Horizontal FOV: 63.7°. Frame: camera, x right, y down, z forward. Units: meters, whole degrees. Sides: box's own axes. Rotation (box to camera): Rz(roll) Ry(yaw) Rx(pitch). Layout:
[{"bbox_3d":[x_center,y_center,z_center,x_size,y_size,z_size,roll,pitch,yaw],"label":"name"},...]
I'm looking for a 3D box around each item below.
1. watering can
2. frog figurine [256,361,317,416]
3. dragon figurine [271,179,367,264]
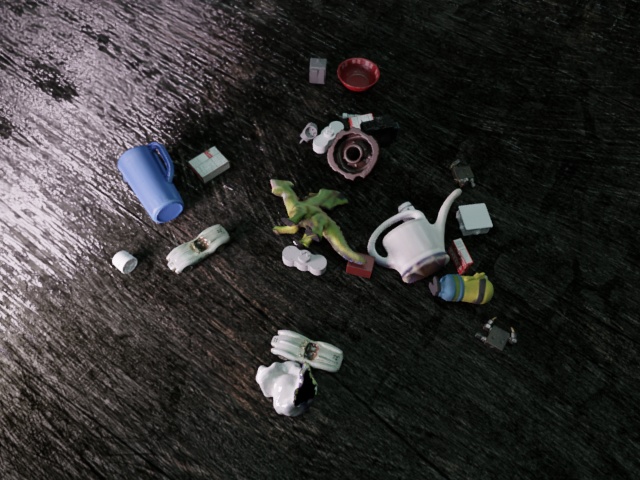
[{"bbox_3d":[0.317,-0.007,1.562,0.347,0.102,0.228,-28,62,3],"label":"watering can"},{"bbox_3d":[-0.093,0.388,1.354,0.158,0.121,0.140,-10,63,35],"label":"frog figurine"},{"bbox_3d":[0.005,-0.081,1.618,0.412,0.119,0.248,26,54,15],"label":"dragon figurine"}]
